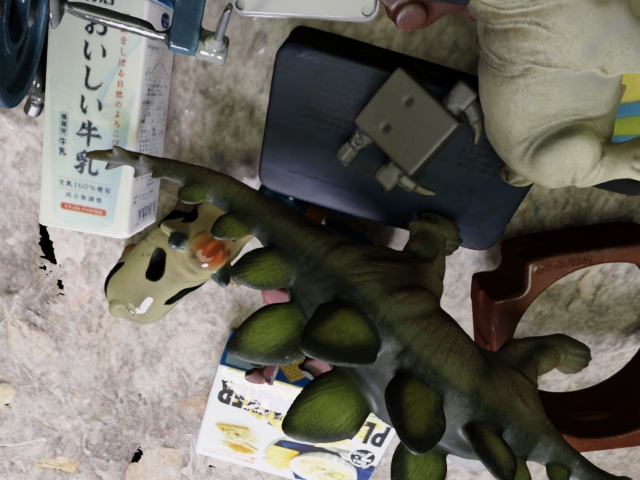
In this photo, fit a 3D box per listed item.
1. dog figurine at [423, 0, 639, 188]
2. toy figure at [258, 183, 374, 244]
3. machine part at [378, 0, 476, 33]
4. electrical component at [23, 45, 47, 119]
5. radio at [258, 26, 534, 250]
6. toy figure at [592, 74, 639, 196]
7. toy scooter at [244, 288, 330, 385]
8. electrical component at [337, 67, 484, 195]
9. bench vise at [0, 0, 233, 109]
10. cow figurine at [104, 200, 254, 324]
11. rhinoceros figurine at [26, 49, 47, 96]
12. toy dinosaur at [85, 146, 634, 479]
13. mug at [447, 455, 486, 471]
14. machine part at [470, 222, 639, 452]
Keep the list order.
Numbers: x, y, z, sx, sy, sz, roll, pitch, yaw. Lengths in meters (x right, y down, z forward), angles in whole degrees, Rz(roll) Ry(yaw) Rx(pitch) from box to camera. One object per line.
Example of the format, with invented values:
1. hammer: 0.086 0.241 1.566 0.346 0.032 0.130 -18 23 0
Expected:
1. dog figurine: 0.111 -0.111 0.309 0.190 0.121 0.172 12 122 -23
2. toy figure: -0.001 -0.001 0.519 0.154 0.064 0.058 37 112 -12
3. machine part: 0.079 -0.205 0.302 0.179 0.056 0.179 -5 148 -3
4. electrical component: -0.232 -0.140 0.487 0.063 0.021 0.094 33 117 -13
5. radio: 0.066 -0.084 0.462 0.230 0.073 0.131 16 121 -2
6. toy figure: 0.228 -0.124 0.416 0.089 0.082 0.179 -8 122 8
7. toy scooter: -0.002 0.113 0.563 0.184 0.075 0.135 34 86 -9
8. electrical component: 0.071 -0.079 0.397 0.078 0.045 0.102 42 114 15
9. bench vise: -0.170 -0.175 0.329 0.240 0.129 0.223 12 95 -17
10. cow figurine: -0.132 0.016 0.508 0.195 0.127 0.085 -35 114 25
11. rhinoceros figurine: -0.265 -0.205 0.412 0.112 0.073 0.190 2 111 17
12. toy dinosaur: 0.043 0.057 0.396 0.472 0.198 0.105 37 127 12
13. mug: 0.193 0.197 0.608 0.110 0.081 0.107 20 111 -2
14. machine part: 0.252 0.090 0.509 0.202 0.087 0.200 -8 104 5
